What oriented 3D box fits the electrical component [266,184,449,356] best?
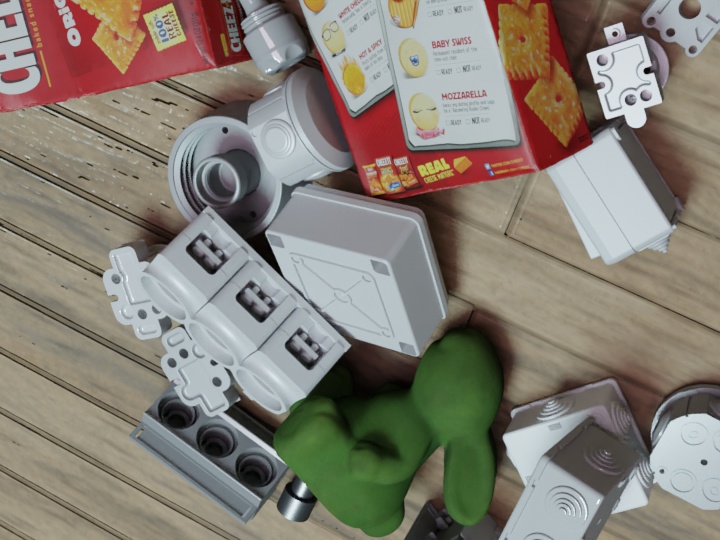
[{"bbox_3d":[0.000,0.000,0.791,0.109,0.056,0.108,15,144,30],"label":"electrical component"}]

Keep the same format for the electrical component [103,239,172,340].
[{"bbox_3d":[-0.172,0.011,0.897,0.058,0.057,0.078,-11,102,24],"label":"electrical component"}]

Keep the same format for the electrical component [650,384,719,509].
[{"bbox_3d":[0.248,0.127,0.770,0.080,0.051,0.080,7,109,20],"label":"electrical component"}]

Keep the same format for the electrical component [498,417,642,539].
[{"bbox_3d":[0.145,0.161,0.740,0.048,0.100,0.099,32,116,23],"label":"electrical component"}]

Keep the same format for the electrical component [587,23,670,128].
[{"bbox_3d":[0.179,-0.131,0.712,0.048,0.055,0.066,-15,101,25],"label":"electrical component"}]

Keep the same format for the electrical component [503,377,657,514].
[{"bbox_3d":[0.165,0.140,0.809,0.100,0.048,0.099,-22,98,26],"label":"electrical component"}]

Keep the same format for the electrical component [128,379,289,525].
[{"bbox_3d":[-0.125,0.155,0.917,0.121,0.078,0.063,35,145,8],"label":"electrical component"}]

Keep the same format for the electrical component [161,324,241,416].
[{"bbox_3d":[-0.124,0.075,0.898,0.058,0.057,0.078,-29,95,27],"label":"electrical component"}]

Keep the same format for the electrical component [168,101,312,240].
[{"bbox_3d":[-0.098,-0.074,0.838,0.108,0.060,0.108,7,109,20],"label":"electrical component"}]

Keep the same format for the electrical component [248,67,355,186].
[{"bbox_3d":[-0.040,-0.105,0.795,0.051,0.080,0.080,-23,97,31],"label":"electrical component"}]

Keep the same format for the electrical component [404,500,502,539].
[{"bbox_3d":[0.070,0.233,0.836,0.063,0.121,0.078,-38,91,24],"label":"electrical component"}]

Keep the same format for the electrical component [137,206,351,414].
[{"bbox_3d":[-0.094,0.036,0.825,0.150,0.061,0.089,45,155,-6],"label":"electrical component"}]

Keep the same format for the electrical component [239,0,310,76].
[{"bbox_3d":[-0.068,-0.180,0.802,0.043,0.043,0.062,-28,93,27],"label":"electrical component"}]

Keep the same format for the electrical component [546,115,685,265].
[{"bbox_3d":[0.176,-0.048,0.737,0.061,0.062,0.096,-32,93,27],"label":"electrical component"}]
